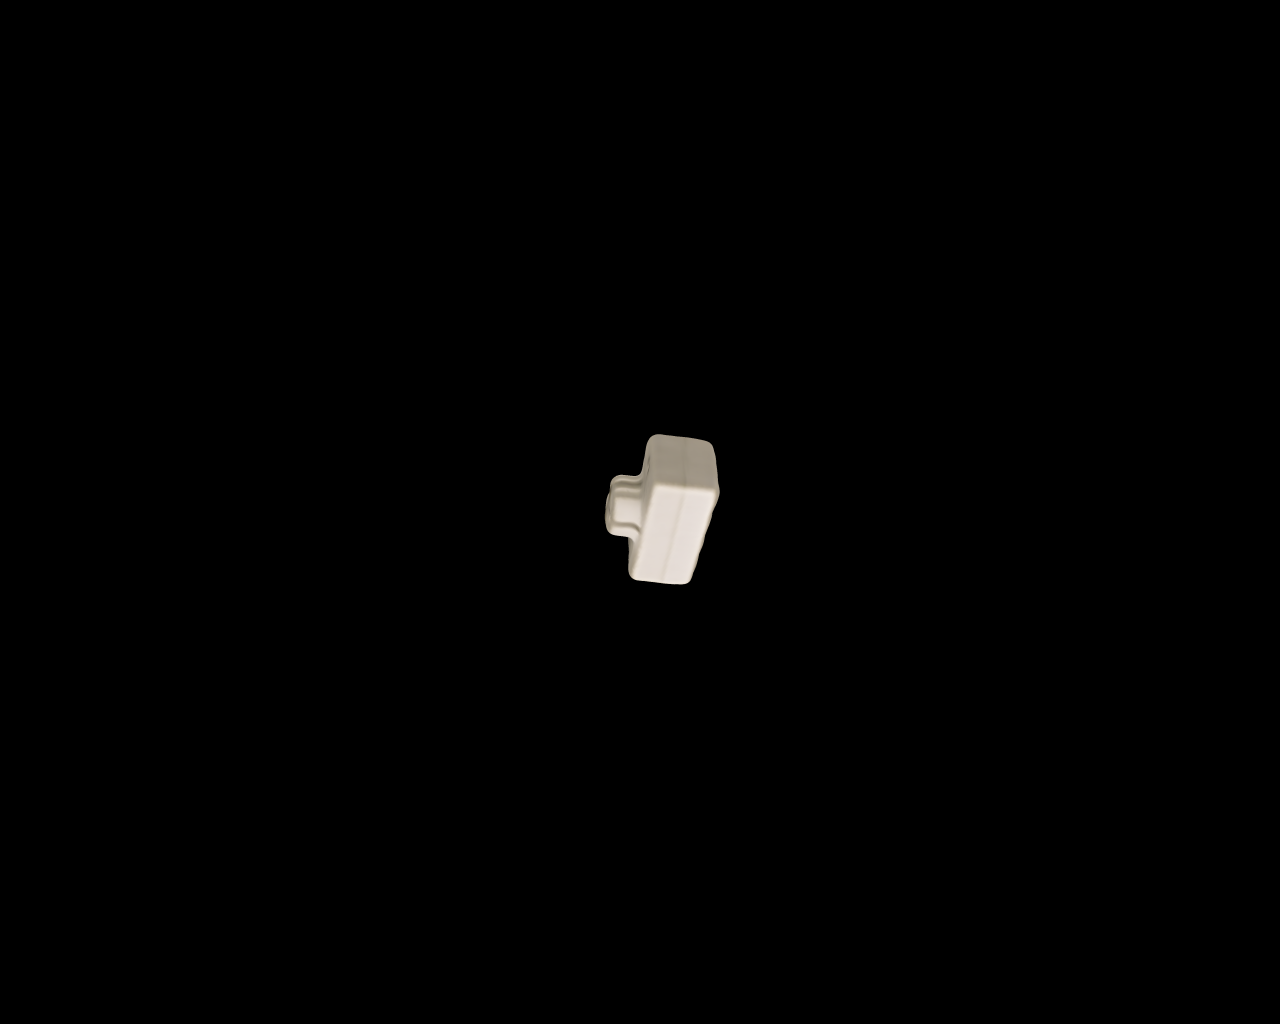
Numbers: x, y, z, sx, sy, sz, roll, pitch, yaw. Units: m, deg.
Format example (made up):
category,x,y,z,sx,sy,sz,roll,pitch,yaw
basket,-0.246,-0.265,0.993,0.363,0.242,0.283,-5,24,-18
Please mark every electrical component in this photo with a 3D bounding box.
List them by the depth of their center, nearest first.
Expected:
category,x,y,z,sx,sy,sz,roll,pitch,yaw
electrical component,0.001,-0.003,0.650,0.076,0.083,0.047,7,43,-7
